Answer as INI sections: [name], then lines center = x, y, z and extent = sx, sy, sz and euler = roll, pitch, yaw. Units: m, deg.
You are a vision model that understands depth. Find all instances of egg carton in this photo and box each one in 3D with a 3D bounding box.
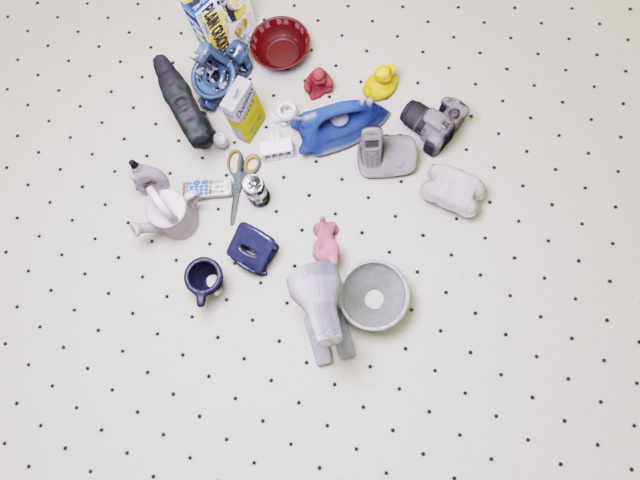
[egg carton]
center = 0.324, -0.121, 1.397
extent = 0.150, 0.069, 0.107
euler = 24, 79, 10

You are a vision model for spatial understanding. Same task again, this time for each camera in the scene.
[camera]
center = 0.280, -0.307, 1.431
extent = 0.136, 0.101, 0.143
euler = 37, 81, 12

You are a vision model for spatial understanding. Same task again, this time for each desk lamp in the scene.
[desk lamp]
center = 0.010, 0.165, 1.273
extent = 0.118, 0.213, 0.203
euler = -17, 75, 0

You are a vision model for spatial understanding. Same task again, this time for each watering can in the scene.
[watering can]
center = -0.368, -0.065, 1.369
extent = 0.100, 0.194, 0.173
euler = 32, 80, 11

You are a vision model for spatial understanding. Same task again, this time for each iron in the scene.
[iron]
center = 0.054, -0.307, 1.427
extent = 0.258, 0.141, 0.118
euler = -19, 75, -1

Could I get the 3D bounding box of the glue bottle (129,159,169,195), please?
[glue bottle]
center = -0.433, -0.160, 1.408
extent = 0.078, 0.173, 0.037
euler = -24, 75, -2

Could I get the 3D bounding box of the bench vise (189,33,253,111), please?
[bench vise]
center = -0.262, -0.456, 1.447
extent = 0.121, 0.220, 0.207
euler = 17, 78, 8

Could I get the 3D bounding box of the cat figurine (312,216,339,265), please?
[cat figurine]
center = 0.013, 0.005, 1.363
extent = 0.067, 0.118, 0.128
euler = -6, 75, 3

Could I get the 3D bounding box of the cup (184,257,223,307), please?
[cup]
center = -0.269, 0.107, 1.369
extent = 0.091, 0.095, 0.118
euler = 2, 76, 5

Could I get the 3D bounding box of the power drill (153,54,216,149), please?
[power drill]
center = -0.330, -0.321, 1.423
extent = 0.075, 0.208, 0.229
euler = -29, 75, -3

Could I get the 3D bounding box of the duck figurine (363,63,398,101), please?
[duck figurine]
center = 0.156, -0.414, 1.475
extent = 0.104, 0.086, 0.077
euler = -38, 76, -5

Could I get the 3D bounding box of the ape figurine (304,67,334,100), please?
[ape figurine]
center = -0.003, -0.415, 1.484
extent = 0.077, 0.092, 0.076
euler = 12, 77, 7

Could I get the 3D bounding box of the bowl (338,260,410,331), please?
[bowl]
center = 0.126, 0.134, 1.344
extent = 0.167, 0.075, 0.167
euler = -1, 76, 4

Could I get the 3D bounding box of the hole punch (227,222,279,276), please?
[hole punch]
center = -0.163, 0.023, 1.385
extent = 0.108, 0.091, 0.101
euler = 29, 80, 11

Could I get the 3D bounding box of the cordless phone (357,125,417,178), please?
[cordless phone]
center = 0.162, -0.222, 1.375
extent = 0.147, 0.185, 0.094
euler = -7, 75, 3
